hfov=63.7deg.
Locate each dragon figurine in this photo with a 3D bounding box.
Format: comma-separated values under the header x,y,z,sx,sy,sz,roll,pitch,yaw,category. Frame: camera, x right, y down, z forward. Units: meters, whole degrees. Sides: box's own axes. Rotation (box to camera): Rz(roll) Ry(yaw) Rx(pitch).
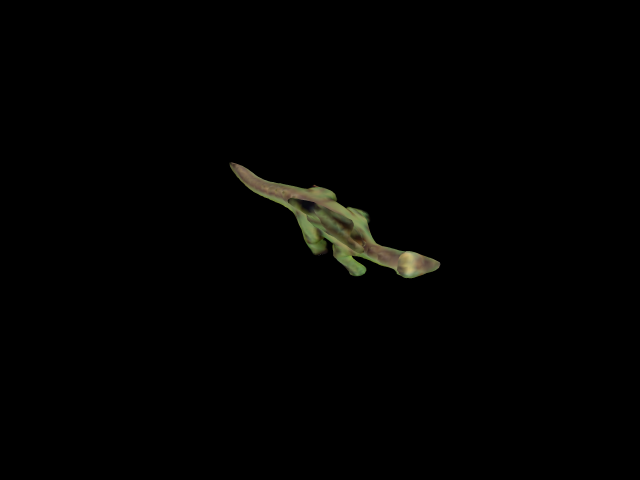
x,y,z,sx,sy,sz,roll,pitch,yaw,category
0.003,-0.043,0.850,0.411,0.123,0.241,28,-5,3,dragon figurine
